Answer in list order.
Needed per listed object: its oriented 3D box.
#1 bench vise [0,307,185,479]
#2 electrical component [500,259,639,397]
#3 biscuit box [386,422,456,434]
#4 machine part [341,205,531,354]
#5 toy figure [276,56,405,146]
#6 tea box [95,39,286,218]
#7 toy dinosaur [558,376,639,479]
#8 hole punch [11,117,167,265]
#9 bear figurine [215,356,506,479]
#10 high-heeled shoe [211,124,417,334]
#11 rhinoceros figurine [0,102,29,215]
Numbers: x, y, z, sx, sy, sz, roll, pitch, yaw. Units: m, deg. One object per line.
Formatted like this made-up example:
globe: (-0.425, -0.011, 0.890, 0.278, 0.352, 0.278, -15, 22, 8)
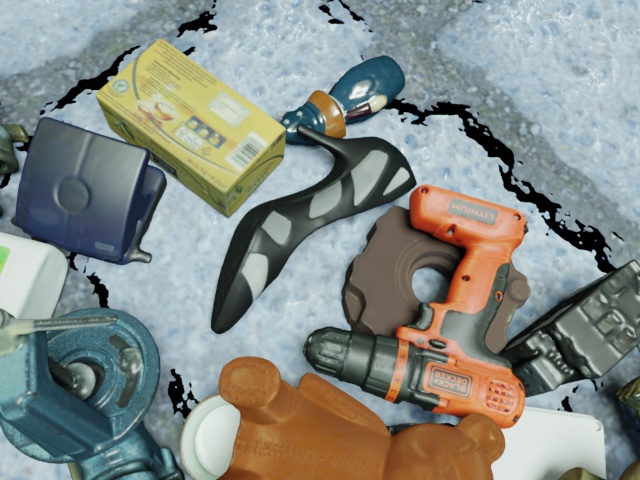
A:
bench vise: (-0.170, 0.130, 0.382, 0.129, 0.240, 0.224, -12, 56, -6)
electrical component: (0.232, 0.089, 0.491, 0.134, 0.114, 0.058, -33, 72, -16)
biscuit box: (0.085, 0.258, 0.443, 0.063, 0.059, 0.202, 2, 69, -9)
machine part: (0.111, 0.045, 0.527, 0.179, 0.056, 0.179, 1, 70, -4)
toy figure: (0.023, -0.145, 0.586, 0.154, 0.064, 0.057, -35, 115, -11)
tea box: (-0.130, -0.115, 0.554, 0.170, 0.068, 0.098, 38, 70, 9)
toy dinosaur: (0.338, 0.200, 0.436, 0.471, 0.105, 0.198, -26, 83, -28)
hole punch: (-0.220, -0.045, 0.512, 0.142, 0.092, 0.116, 18, 73, -3)
bear figurine: (0.030, 0.159, 0.369, 0.196, 0.131, 0.120, 7, 70, 16)
high-heeled shoe: (-0.001, -0.002, 0.536, 0.145, 0.086, 0.248, 28, 81, -18)
rhinoceros figurine: (-0.358, -0.105, 0.525, 0.112, 0.073, 0.190, -30, 75, -16)
